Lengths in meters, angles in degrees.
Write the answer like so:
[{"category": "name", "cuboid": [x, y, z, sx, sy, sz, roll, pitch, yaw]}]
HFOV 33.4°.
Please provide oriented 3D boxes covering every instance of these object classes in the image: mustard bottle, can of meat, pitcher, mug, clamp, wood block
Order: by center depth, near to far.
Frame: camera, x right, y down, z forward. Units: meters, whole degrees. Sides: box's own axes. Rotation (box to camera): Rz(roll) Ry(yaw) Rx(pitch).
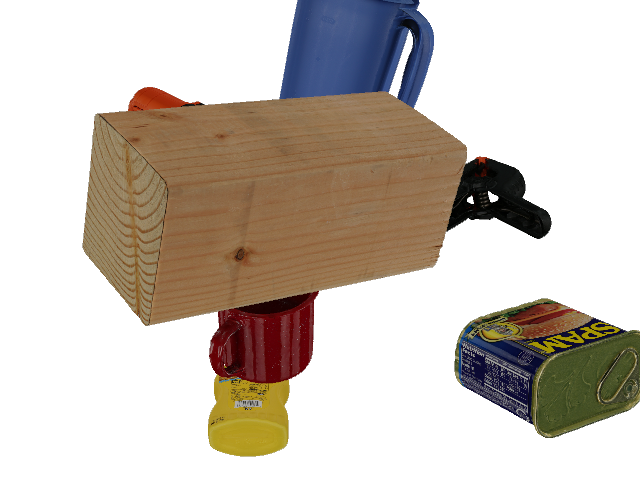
[{"category": "wood block", "cuboid": [-0.025, -0.026, 0.637, 0.205, 0.091, 0.090, -10, 36, -35]}, {"category": "can of meat", "cuboid": [0.152, 0.081, 0.712, 0.101, 0.057, 0.084, -12, 21, -30]}, {"category": "mug", "cuboid": [-0.053, 0.074, 0.910, 0.093, 0.081, 0.117, 20, 39, 26]}, {"category": "clamp", "cuboid": [0.150, -0.036, 0.942, 0.120, 0.039, 0.171, 5, 27, 19]}, {"category": "pitcher", "cuboid": [0.025, -0.168, 1.191, 0.145, 0.243, 0.149, 10, 22, -11]}, {"category": "mustard bottle", "cuboid": [-0.088, 0.194, 1.347, 0.096, 0.058, 0.191, -2, 26, 0]}]

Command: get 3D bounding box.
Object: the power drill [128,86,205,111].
[{"category": "power drill", "cuboid": [-0.125, -0.048, 1.091, 0.185, 0.188, 0.057, 31, 38, 35]}]
